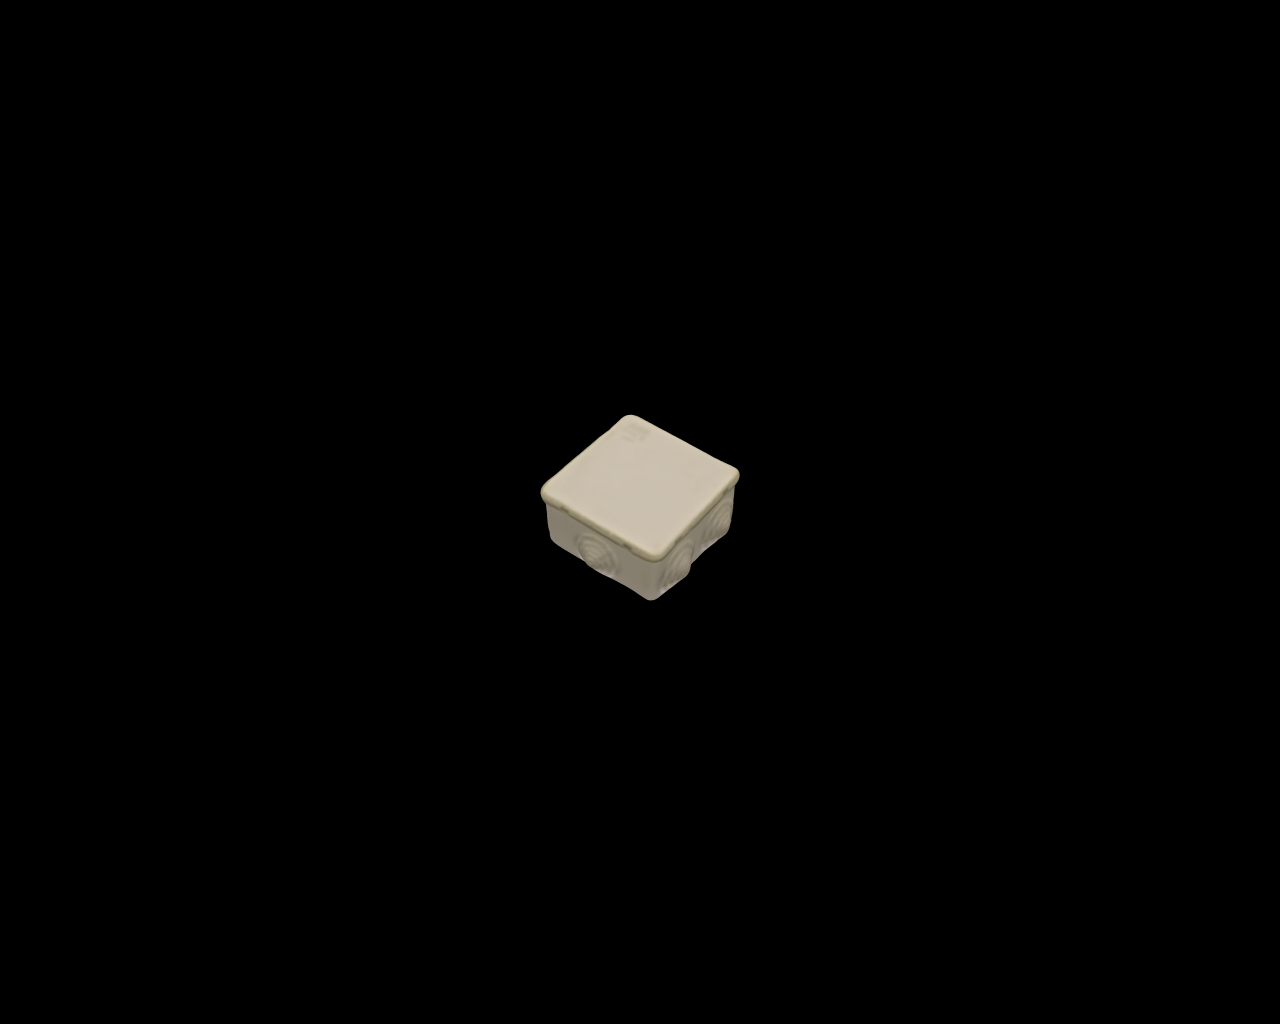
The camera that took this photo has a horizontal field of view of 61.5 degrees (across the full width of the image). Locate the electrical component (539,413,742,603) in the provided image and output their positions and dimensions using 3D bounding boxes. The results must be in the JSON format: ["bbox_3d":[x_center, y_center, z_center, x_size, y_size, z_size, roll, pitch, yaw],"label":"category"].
[{"bbox_3d":[0.001,-0.003,0.650,0.100,0.048,0.100,30,54,24],"label":"electrical component"}]
